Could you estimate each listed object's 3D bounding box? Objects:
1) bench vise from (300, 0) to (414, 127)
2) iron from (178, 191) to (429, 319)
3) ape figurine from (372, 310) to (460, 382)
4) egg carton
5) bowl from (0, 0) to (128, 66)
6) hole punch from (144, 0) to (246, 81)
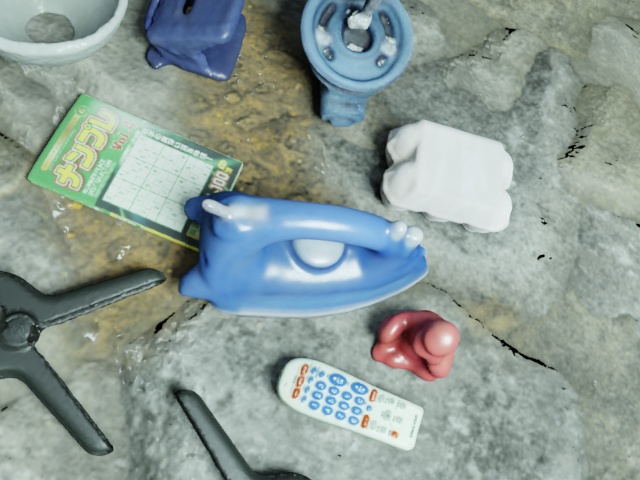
[{"bbox_3d":[0.032,-0.252,0.584,0.122,0.219,0.207,-14,75,-19],"label":"bench vise"},{"bbox_3d":[0.005,0.002,0.528,0.259,0.141,0.118,3,70,-14],"label":"iron"},{"bbox_3d":[0.100,0.097,0.546,0.076,0.092,0.078,-30,80,-22],"label":"ape figurine"},{"bbox_3d":[0.140,-0.068,0.628,0.150,0.069,0.107,13,68,-10],"label":"egg carton"},{"bbox_3d":[-0.277,-0.236,0.575,0.168,0.074,0.167,5,70,-13],"label":"bowl"},{"bbox_3d":[-0.130,-0.238,0.606,0.101,0.091,0.109,14,68,-9],"label":"hole punch"}]
